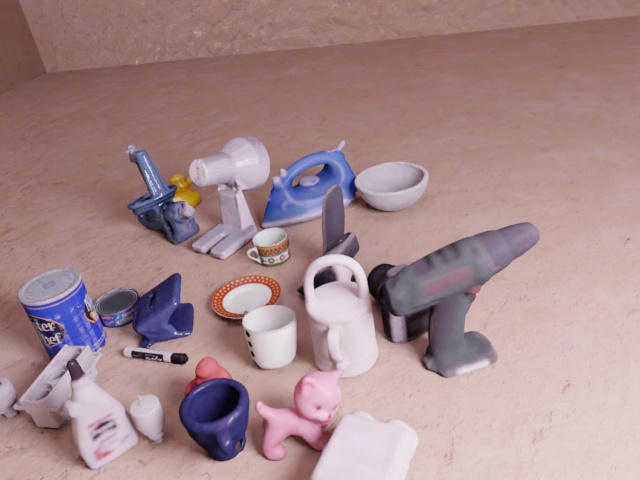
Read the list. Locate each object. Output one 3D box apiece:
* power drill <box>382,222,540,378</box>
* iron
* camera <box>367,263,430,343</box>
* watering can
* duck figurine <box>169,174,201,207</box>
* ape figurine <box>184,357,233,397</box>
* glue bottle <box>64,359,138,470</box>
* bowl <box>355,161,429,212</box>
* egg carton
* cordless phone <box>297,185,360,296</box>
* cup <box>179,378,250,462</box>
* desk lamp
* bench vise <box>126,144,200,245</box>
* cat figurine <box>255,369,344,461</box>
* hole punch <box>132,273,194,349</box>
[{"bbox_3d":[0.205,0.089,0.823,0.230,0.209,0.075,-15,31,-9],"label":"power drill"},{"bbox_3d":[-0.031,-0.130,1.320,0.259,0.142,0.118,-24,34,-23],"label":"iron"},{"bbox_3d":[0.149,0.080,0.959,0.143,0.101,0.136,-20,32,-17],"label":"camera"},{"bbox_3d":[0.027,0.100,0.868,0.101,0.194,0.172,-15,31,-9],"label":"watering can"},{"bbox_3d":[-0.358,-0.123,1.454,0.077,0.086,0.105,20,42,40],"label":"duck figurine"},{"bbox_3d":[-0.159,0.210,0.837,0.077,0.092,0.076,10,36,30],"label":"ape figurine"},{"bbox_3d":[-0.305,0.227,0.769,0.078,0.173,0.037,-31,37,-31],"label":"glue bottle"},{"bbox_3d":[0.164,-0.112,1.300,0.167,0.075,0.167,-7,31,4],"label":"bowl"},{"bbox_3d":[0.052,0.276,0.690,0.107,0.069,0.150,6,34,24],"label":"egg carton"},{"bbox_3d":[0.010,0.004,1.042,0.094,0.185,0.148,6,34,24],"label":"cordless phone"},{"bbox_3d":[-0.127,0.253,0.753,0.092,0.095,0.117,-18,32,-15],"label":"cup"},{"bbox_3d":[-0.198,-0.102,1.248,0.117,0.214,0.204,12,37,32],"label":"desk lamp"},{"bbox_3d":[-0.357,-0.111,1.302,0.206,0.220,0.122,5,34,24],"label":"bench vise"},{"bbox_3d":[-0.023,0.220,0.757,0.128,0.118,0.067,-12,31,-4],"label":"cat figurine"},{"bbox_3d":[-0.283,0.123,1.017,0.101,0.091,0.108,-13,31,-5],"label":"hole punch"}]
